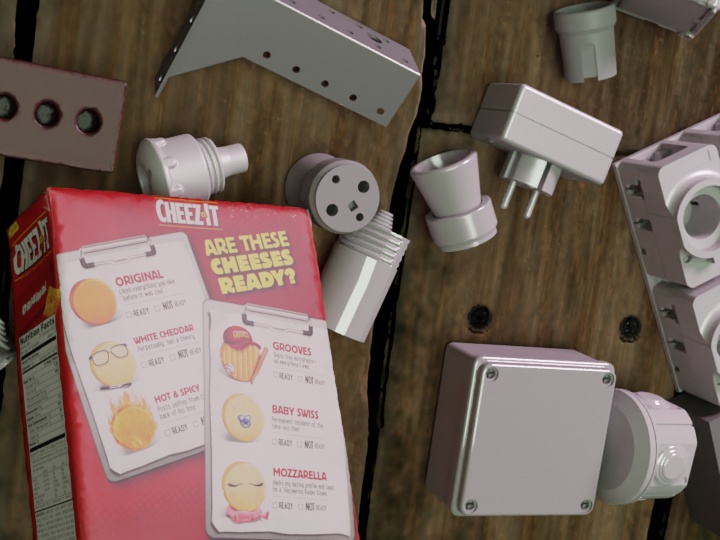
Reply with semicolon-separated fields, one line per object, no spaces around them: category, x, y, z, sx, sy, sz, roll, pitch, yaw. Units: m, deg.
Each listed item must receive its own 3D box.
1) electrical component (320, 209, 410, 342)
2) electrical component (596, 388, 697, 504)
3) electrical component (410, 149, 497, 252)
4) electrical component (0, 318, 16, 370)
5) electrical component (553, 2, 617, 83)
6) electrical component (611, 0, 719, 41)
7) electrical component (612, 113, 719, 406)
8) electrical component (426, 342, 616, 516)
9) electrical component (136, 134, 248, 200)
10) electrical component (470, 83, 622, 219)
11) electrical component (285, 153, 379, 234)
electrical component;0.000;0.000;0.680;0.043;0.043;0.081;24;91;-23
electrical component;0.193;0.124;0.759;0.051;0.080;0.080;5;98;-27
electrical component;0.061;-0.045;0.694;0.045;0.045;0.055;-24;108;-15
electrical component;-0.233;0.056;0.572;0.100;0.100;0.048;-43;97;-9
electrical component;0.151;-0.151;0.712;0.040;0.040;0.046;-18;111;-17
electrical component;0.205;-0.194;0.698;0.062;0.096;0.061;22;92;6
electrical component;0.265;-0.008;0.771;0.105;0.060;0.186;-25;108;-15
electrical component;0.109;0.109;0.735;0.109;0.056;0.108;5;98;-22
electrical component;-0.097;-0.059;0.631;0.062;0.048;0.048;-17;106;-25
electrical component;0.116;-0.072;0.708;0.083;0.047;0.075;20;92;-23
electrical component;-0.017;-0.047;0.657;0.045;0.055;0.045;-4;102;-21
